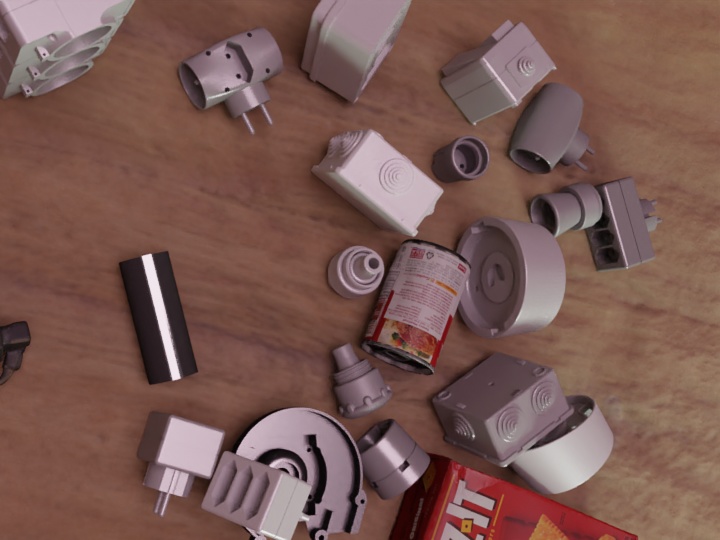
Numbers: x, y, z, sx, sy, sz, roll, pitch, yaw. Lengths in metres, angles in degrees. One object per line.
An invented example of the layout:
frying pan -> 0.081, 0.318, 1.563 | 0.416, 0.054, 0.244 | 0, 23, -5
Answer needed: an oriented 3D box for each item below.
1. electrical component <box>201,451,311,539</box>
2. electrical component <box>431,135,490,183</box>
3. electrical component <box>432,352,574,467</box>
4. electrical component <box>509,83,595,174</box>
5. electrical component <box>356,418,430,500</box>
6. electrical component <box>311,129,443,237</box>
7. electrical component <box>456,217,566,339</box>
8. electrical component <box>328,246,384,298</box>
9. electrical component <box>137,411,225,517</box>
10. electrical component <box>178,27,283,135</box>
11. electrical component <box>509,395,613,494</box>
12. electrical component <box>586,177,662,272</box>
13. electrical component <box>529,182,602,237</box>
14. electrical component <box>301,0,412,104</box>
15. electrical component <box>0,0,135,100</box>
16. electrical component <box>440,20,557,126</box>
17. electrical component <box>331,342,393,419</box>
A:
electrical component -> -0.069, 0.179, 0.828 | 0.077, 0.066, 0.047 | 38, 69, -47
electrical component -> 0.090, -0.099, 0.982 | 0.040, 0.046, 0.040 | 2, 85, -24
electrical component -> 0.124, 0.119, 0.951 | 0.100, 0.100, 0.048 | -33, 112, -23
electrical component -> 0.192, -0.125, 1.030 | 0.079, 0.044, 0.077 | 33, 73, -18
electrical component -> 0.025, 0.162, 0.927 | 0.055, 0.055, 0.047 | -42, 99, -21
electrical component -> 0.015, -0.076, 0.919 | 0.100, 0.100, 0.048 | 38, 85, -16
electrical component -> 0.139, 0.007, 0.964 | 0.060, 0.108, 0.108 | 0, 85, -30
electrical component -> 0.000, 0.000, 0.924 | 0.043, 0.062, 0.043 | 4, 78, -22
electrical component -> -0.147, 0.155, 0.844 | 0.047, 0.066, 0.076 | 21, 77, -21
electrical component -> -0.100, -0.153, 0.904 | 0.077, 0.043, 0.079 | -30, 98, -23
electrical component -> 0.176, 0.152, 0.971 | 0.099, 0.099, 0.064 | -44, 109, -21
electrical component -> 0.265, -0.049, 1.055 | 0.076, 0.047, 0.083 | -17, 93, -24
electrical component -> 0.197, -0.057, 1.027 | 0.055, 0.045, 0.045 | -17, 93, -25
electrical component -> -0.004, -0.203, 0.910 | 0.057, 0.113, 0.078 | 32, 73, 1
electrical component -> -0.227, -0.180, 0.791 | 0.089, 0.150, 0.061 | -32, 97, -23
electrical component -> 0.126, -0.182, 0.977 | 0.062, 0.096, 0.061 | -44, 102, -21
electrical component -> -0.004, 0.094, 0.926 | 0.048, 0.048, 0.062 | -25, 89, -24
